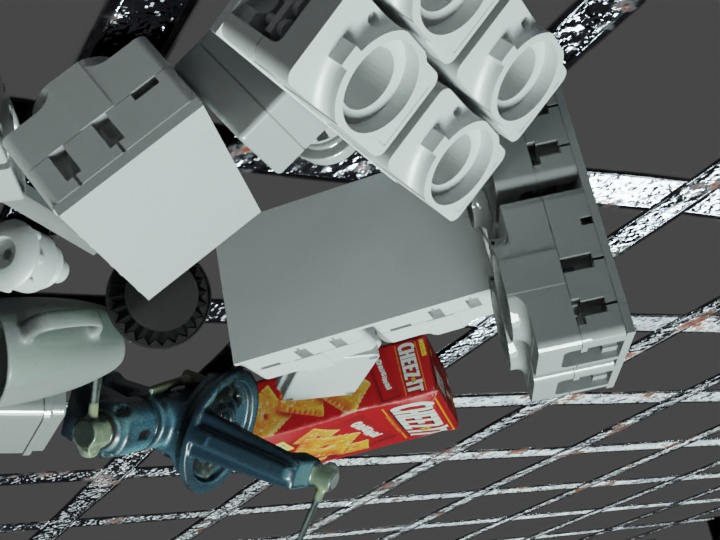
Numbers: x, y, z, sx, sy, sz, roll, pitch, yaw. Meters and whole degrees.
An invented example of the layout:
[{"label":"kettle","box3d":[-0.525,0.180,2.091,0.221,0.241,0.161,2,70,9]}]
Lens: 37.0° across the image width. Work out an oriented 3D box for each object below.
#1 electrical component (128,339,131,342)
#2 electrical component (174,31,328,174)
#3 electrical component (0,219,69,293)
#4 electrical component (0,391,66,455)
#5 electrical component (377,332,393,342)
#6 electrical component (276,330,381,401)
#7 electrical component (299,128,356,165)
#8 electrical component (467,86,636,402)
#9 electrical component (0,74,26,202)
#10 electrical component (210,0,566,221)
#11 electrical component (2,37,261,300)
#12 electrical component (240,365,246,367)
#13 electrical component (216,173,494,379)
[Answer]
[{"label":"electrical component","box3d":[-0.156,0.030,0.832,0.055,0.048,0.066,-4,157,3]},{"label":"electrical component","box3d":[-0.043,-0.104,0.562,0.077,0.065,0.047,-45,152,3]},{"label":"electrical component","box3d":[-0.221,-0.005,0.723,0.048,0.048,0.062,-19,163,16]},{"label":"electrical component","box3d":[-0.285,0.103,0.898,0.057,0.078,0.113,4,153,-26]},{"label":"electrical component","box3d":[0.043,0.040,0.956,0.065,0.044,0.044,-24,155,37]},{"label":"electrical component","box3d":[-0.032,0.072,0.971,0.078,0.057,0.113,-4,156,-17]},{"label":"electrical component","box3d":[-0.026,-0.092,0.614,0.066,0.048,0.055,-17,149,13]},{"label":"electrical component","box3d":[0.102,-0.026,0.644,0.060,0.186,0.105,-12,157,1]},{"label":"electrical component","box3d":[-0.213,-0.073,0.556,0.059,0.053,0.095,-8,157,-8]},{"label":"electrical component","box3d":[0.028,-0.104,0.526,0.105,0.060,0.186,-53,148,4]},{"label":"electrical component","box3d":[-0.121,-0.053,0.596,0.089,0.061,0.150,-39,163,-6]},{"label":"electrical component","box3d":[-0.083,0.040,0.863,0.044,0.065,0.044,-10,157,-4]},{"label":"electrical component","box3d":[0.000,0.000,0.759,0.186,0.105,0.060,-17,157,13]}]
